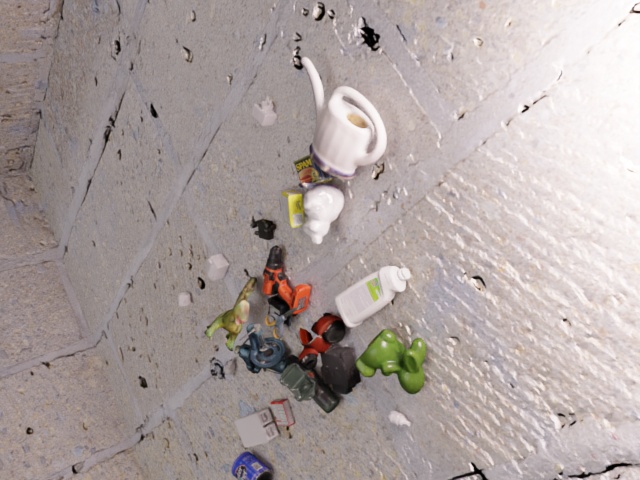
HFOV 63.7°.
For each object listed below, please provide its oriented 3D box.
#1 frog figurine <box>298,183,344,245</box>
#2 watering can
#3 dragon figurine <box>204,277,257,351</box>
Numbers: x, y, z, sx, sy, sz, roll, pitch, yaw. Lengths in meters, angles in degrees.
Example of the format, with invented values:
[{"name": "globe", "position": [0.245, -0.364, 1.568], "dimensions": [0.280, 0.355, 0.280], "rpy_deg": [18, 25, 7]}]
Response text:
[{"name": "frog figurine", "position": [0.004, -0.070, 1.393], "dimensions": [0.122, 0.161, 0.136], "rpy_deg": [-5, -13, 20]}, {"name": "watering can", "position": [0.034, -0.301, 1.327], "dimensions": [0.105, 0.219, 0.353], "rpy_deg": [-15, 53, -41]}, {"name": "dragon figurine", "position": [-0.280, 0.236, 1.780], "dimensions": [0.121, 0.242, 0.412], "rpy_deg": [34, 2, -10]}]
